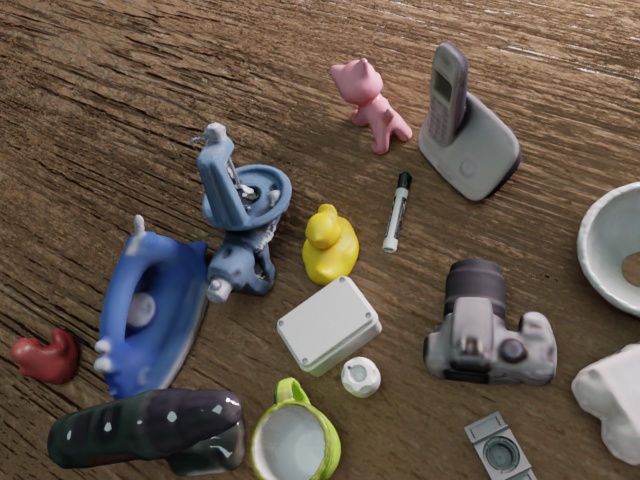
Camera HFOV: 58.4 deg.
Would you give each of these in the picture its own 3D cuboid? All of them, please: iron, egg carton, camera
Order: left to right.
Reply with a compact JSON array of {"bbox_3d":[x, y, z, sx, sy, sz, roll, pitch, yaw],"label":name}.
[{"bbox_3d":[-0.238,0.100,0.747,0.118,0.142,0.258,5,67,18],"label":"iron"},{"bbox_3d":[0.193,0.090,0.655,0.143,0.101,0.137,1,66,16],"label":"camera"},{"bbox_3d":[0.350,0.159,0.597,0.150,0.069,0.107,-27,61,2],"label":"egg carton"}]

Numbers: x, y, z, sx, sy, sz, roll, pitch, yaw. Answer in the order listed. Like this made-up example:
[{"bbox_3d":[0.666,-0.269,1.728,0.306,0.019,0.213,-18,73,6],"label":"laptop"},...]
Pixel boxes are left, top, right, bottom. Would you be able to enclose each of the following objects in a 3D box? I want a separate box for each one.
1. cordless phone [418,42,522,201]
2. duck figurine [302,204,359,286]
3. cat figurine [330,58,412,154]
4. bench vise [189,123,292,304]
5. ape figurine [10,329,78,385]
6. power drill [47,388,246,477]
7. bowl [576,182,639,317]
[{"bbox_3d":[0.186,-0.148,0.722,0.094,0.185,0.147,-38,61,-4],"label":"cordless phone"},{"bbox_3d":[0.007,0.003,0.757,0.077,0.086,0.104,3,66,17],"label":"duck figurine"},{"bbox_3d":[0.071,-0.204,0.819,0.067,0.118,0.127,-34,61,-2],"label":"cat figurine"},{"bbox_3d":[-0.099,-0.031,0.726,0.121,0.220,0.207,-10,63,11],"label":"bench vise"},{"bbox_3d":[-0.384,0.159,0.787,0.078,0.092,0.076,-31,61,0],"label":"ape figurine"},{"bbox_3d":[-0.162,0.213,0.634,0.229,0.209,0.075,-12,63,10],"label":"power drill"},{"bbox_3d":[0.378,0.021,0.652,0.167,0.075,0.167,-6,64,13],"label":"bowl"}]
